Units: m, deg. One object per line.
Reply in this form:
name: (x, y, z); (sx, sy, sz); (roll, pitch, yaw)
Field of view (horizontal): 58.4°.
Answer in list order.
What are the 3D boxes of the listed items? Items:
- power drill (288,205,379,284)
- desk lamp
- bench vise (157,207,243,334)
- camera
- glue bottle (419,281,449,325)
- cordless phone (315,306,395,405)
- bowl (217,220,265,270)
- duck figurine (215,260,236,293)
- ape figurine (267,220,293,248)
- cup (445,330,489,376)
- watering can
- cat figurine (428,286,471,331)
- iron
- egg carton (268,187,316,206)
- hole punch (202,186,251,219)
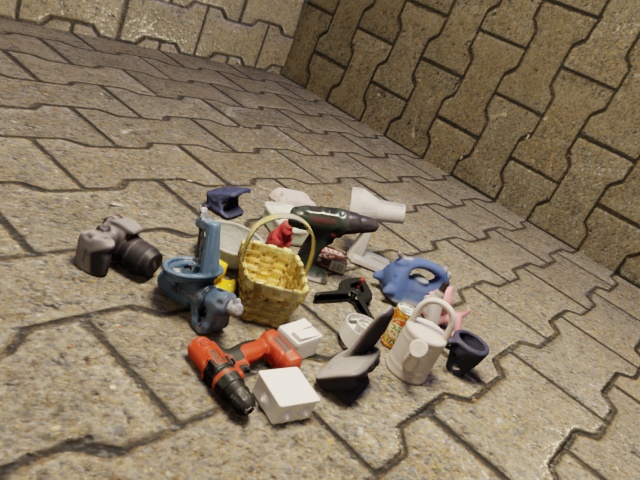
power drill: (0.014, 0.005, 1.483); (0.230, 0.208, 0.075); (17, 24, -15)
desk lamp: (0.151, -0.034, 1.693); (0.203, 0.213, 0.118); (22, 23, -4)
bench vise: (-0.215, 0.058, 1.133); (0.207, 0.219, 0.122); (28, 23, 10)
camera: (-0.405, 0.018, 1.188); (0.136, 0.101, 0.143); (29, 24, 12)
glue bottle: (0.274, 0.173, 1.419); (0.037, 0.173, 0.078); (5, 29, -37)
cordless phone: (0.078, 0.214, 1.127); (0.094, 0.185, 0.148); (30, 24, 13)
bowl: (-0.219, 0.022, 1.391); (0.167, 0.075, 0.167); (20, 23, -9)
duck figurine: (-0.227, 0.082, 1.243); (0.105, 0.086, 0.077); (12, 26, -26)
ape figurine: (-0.102, -0.012, 1.557); (0.078, 0.092, 0.076); (1, 32, -43)
cup: (0.330, 0.274, 1.359); (0.118, 0.095, 0.091); (12, 26, -26)
watering can: (0.229, 0.217, 1.254); (0.101, 0.194, 0.173); (21, 23, -8)
cat figurine: (0.339, 0.182, 1.535); (0.127, 0.118, 0.067); (26, 23, 4)
iron: (0.285, 0.112, 1.602); (0.259, 0.141, 0.118); (12, 26, -26)
egg carton: (-0.087, -0.113, 1.816); (0.151, 0.069, 0.107); (7, 29, -35)
hole punch: (-0.267, -0.124, 1.638); (0.101, 0.091, 0.109); (30, 24, 13)
